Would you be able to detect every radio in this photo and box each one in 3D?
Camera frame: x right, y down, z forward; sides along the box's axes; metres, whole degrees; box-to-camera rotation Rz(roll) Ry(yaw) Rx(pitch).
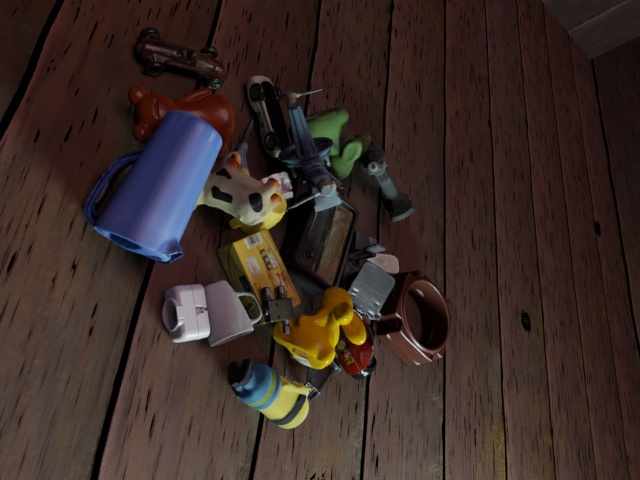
[{"bbox_3d":[-0.002,-0.004,1.202,0.131,0.073,0.229,38,51,-28],"label":"radio"}]

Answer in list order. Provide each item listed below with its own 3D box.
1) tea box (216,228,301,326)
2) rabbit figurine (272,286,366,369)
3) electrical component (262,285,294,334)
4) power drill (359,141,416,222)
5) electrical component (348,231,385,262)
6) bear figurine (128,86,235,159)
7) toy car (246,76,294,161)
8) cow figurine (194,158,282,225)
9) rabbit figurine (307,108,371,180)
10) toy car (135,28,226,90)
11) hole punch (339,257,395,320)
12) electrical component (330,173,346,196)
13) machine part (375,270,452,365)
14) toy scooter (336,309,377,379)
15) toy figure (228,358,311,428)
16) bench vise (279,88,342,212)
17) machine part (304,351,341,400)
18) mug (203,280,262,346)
[{"bbox_3d":[-0.121,0.074,1.064,0.098,0.068,0.169,-24,93,-44],"label":"tea box"},{"bbox_3d":[0.011,0.161,1.074,0.121,0.162,0.173,54,54,-25],"label":"rabbit figurine"},{"bbox_3d":[-0.081,0.133,1.017,0.063,0.021,0.094,-3,80,-43],"label":"electrical component"},{"bbox_3d":[0.162,-0.148,1.366,0.207,0.086,0.232,51,15,-22],"label":"power drill"},{"bbox_3d":[0.098,0.012,1.260,0.074,0.119,0.048,20,62,-35],"label":"electrical component"},{"bbox_3d":[-0.267,-0.223,1.027,0.196,0.132,0.120,-10,81,-27],"label":"bear figurine"},{"bbox_3d":[-0.111,-0.274,1.218,0.073,0.056,0.201,-13,85,-52],"label":"toy car"},{"bbox_3d":[-0.184,-0.089,1.015,0.195,0.085,0.127,27,58,13],"label":"cow figurine"},{"bbox_3d":[0.042,-0.228,1.295,0.121,0.159,0.170,-46,123,-52],"label":"rabbit figurine"},{"bbox_3d":[-0.276,-0.369,1.099,0.202,0.053,0.089,2,70,-42],"label":"toy car"},{"bbox_3d":[0.095,0.110,1.257,0.142,0.092,0.115,35,80,-33],"label":"hole punch"},{"bbox_3d":[0.013,-0.134,1.271,0.102,0.078,0.045,38,80,-34],"label":"electrical component"},{"bbox_3d":[0.238,0.192,1.348,0.201,0.087,0.201,45,48,-24],"label":"machine part"},{"bbox_3d":[0.067,0.207,1.171,0.135,0.075,0.184,54,22,-17],"label":"toy scooter"},{"bbox_3d":[-0.096,0.286,1.001,0.180,0.082,0.089,38,70,-36],"label":"toy figure"},{"bbox_3d":[-0.028,-0.184,1.115,0.224,0.129,0.240,-94,169,-63],"label":"bench vise"},{"bbox_3d":[0.003,0.272,1.125,0.084,0.039,0.139,59,37,-16],"label":"machine part"},{"bbox_3d":[-0.167,0.126,0.984,0.109,0.081,0.107,-22,80,-16],"label":"mug"}]
